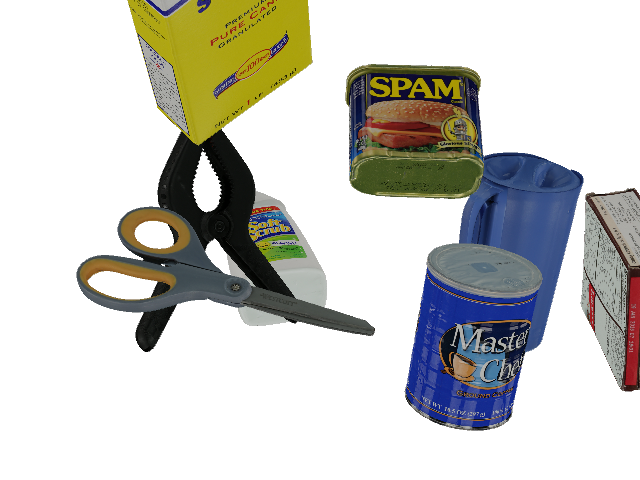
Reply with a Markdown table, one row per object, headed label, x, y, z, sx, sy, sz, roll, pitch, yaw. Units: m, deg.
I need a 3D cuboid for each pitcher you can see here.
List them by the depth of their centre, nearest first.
| label | x | y | z | sx | sy | sz | roll | pitch | yaw |
| --- | --- | --- | --- | --- | --- | --- | --- | --- | --- |
| pitcher | 0.239 | 0.020 | 1.354 | 0.149 | 0.243 | 0.145 | 5 | 25 | 0 |

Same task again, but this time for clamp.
| label | x | y | z | sx | sy | sz | roll | pitch | yaw |
| --- | --- | --- | --- | --- | --- | --- | --- | --- | --- |
| clamp | -0.090 | -0.008 | 0.969 | 0.164 | 0.210 | 0.036 | 0 | 1 | -33 |

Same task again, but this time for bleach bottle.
| label | x | y | z | sx | sy | sz | roll | pitch | yaw |
| --- | --- | --- | --- | --- | --- | --- | --- | --- | --- |
| bleach bottle | -0.071 | 0.005 | 1.238 | 0.102 | 0.068 | 0.251 | -7 | 29 | -14 |

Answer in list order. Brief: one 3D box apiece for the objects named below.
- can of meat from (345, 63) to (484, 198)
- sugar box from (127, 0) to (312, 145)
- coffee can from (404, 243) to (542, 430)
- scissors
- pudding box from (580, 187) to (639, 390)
| label | x | y | z | sx | sy | sz | roll | pitch | yaw |
| --- | --- | --- | --- | --- | --- | --- | --- | --- | --- |
| can of meat | 0.070 | -0.080 | 0.793 | 0.102 | 0.084 | 0.057 | 2 | -31 | -1 |
| sugar box | -0.053 | -0.135 | 0.557 | 0.093 | 0.048 | 0.176 | -39 | -21 | -17 |
| coffee can | 0.137 | 0.086 | 0.973 | 0.103 | 0.140 | 0.103 | 6 | 23 | -3 |
| scissors | -0.062 | 0.019 | 0.725 | 0.202 | 0.096 | 0.016 | 3 | -40 | 2 |
| pudding box | 0.199 | 0.029 | 0.687 | 0.039 | 0.090 | 0.113 | -4 | 27 | 0 |
